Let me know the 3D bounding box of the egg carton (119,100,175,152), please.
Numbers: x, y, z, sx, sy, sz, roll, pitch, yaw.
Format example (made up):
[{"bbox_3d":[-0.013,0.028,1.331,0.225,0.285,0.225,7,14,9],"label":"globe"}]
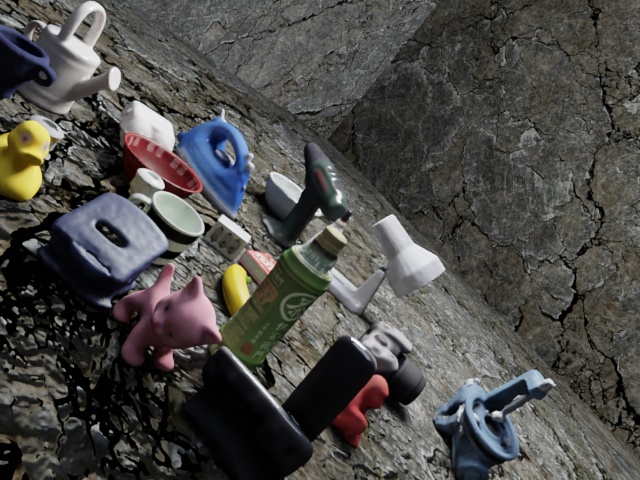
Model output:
[{"bbox_3d":[-0.344,-0.213,1.130,0.108,0.069,0.150,32,16,-33],"label":"egg carton"}]

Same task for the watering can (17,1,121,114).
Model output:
[{"bbox_3d":[-0.422,-0.316,0.979,0.173,0.194,0.100,35,15,-23],"label":"watering can"}]

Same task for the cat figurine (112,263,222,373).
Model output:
[{"bbox_3d":[-0.159,0.078,0.620,0.067,0.117,0.127,28,19,-43],"label":"cat figurine"}]

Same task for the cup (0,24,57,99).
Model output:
[{"bbox_3d":[-0.469,-0.257,0.878,0.118,0.095,0.092,40,14,-4],"label":"cup"}]

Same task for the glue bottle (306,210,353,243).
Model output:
[{"bbox_3d":[0.011,0.004,1.192,0.037,0.173,0.078,49,16,30],"label":"glue bottle"}]

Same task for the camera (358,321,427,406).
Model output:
[{"bbox_3d":[0.119,0.216,0.978,0.137,0.100,0.143,42,14,3],"label":"camera"}]

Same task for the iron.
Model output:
[{"bbox_3d":[-0.202,-0.170,1.228,0.119,0.141,0.257,23,22,-52],"label":"iron"}]

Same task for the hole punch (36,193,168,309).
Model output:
[{"bbox_3d":[-0.246,0.008,0.661,0.108,0.091,0.101,41,14,1],"label":"hole punch"}]

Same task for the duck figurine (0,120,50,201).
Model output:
[{"bbox_3d":[-0.369,-0.110,0.708,0.078,0.086,0.104,25,20,-48],"label":"duck figurine"}]

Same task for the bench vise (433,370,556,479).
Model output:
[{"bbox_3d":[0.291,0.281,0.985,0.122,0.219,0.207,34,15,-27],"label":"bench vise"}]

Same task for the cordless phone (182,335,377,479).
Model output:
[{"bbox_3d":[-0.037,0.147,0.593,0.147,0.185,0.094,44,14,13],"label":"cordless phone"}]

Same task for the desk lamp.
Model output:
[{"bbox_3d":[0.134,0.064,1.251,0.203,0.213,0.118,42,14,6],"label":"desk lamp"}]

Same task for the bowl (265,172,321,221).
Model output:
[{"bbox_3d":[-0.082,-0.093,1.455,0.168,0.074,0.167,38,14,-11],"label":"bowl"}]

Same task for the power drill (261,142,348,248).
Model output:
[{"bbox_3d":[-0.035,-0.092,1.294,0.076,0.208,0.229,27,19,-44],"label":"power drill"}]

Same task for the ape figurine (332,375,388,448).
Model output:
[{"bbox_3d":[0.059,0.227,0.798,0.076,0.092,0.078,46,15,21],"label":"ape figurine"}]
